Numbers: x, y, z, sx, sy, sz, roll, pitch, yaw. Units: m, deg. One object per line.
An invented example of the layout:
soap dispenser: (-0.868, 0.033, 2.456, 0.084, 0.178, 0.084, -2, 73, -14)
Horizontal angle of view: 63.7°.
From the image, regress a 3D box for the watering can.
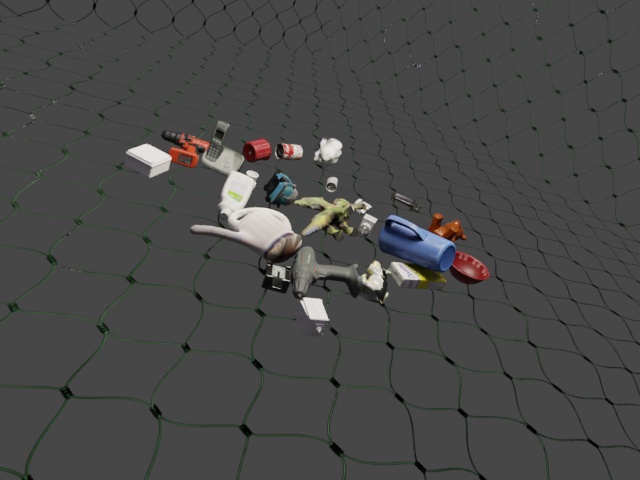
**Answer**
watering can: (-0.195, -0.013, 1.520, 0.226, 0.102, 0.351, 37, 32, 23)

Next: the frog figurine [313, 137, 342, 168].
frog figurine: (0.046, -0.377, 2.254, 0.121, 0.137, 0.161, 41, -1, -27)

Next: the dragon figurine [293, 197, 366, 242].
dragon figurine: (0.006, -0.092, 1.829, 0.244, 0.120, 0.413, 22, 22, 37)
